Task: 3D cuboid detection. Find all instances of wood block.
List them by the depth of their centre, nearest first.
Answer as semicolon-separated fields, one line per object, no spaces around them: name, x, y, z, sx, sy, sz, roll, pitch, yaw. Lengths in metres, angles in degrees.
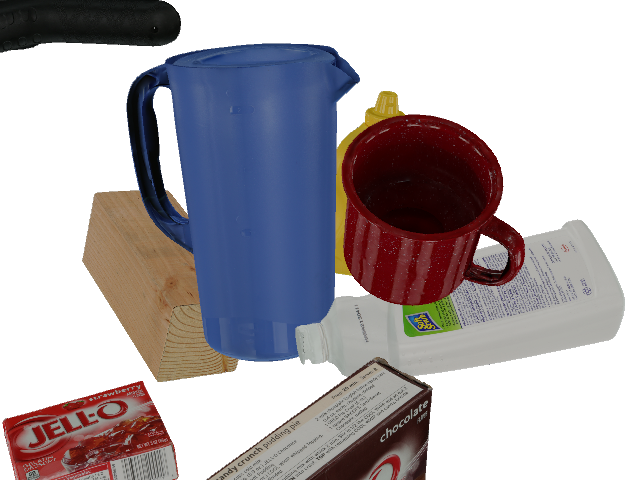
wood block;-0.159;0.039;1.084;0.090;0.091;0.206;-4;34;-34

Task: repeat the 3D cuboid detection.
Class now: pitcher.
pitcher;-0.058;-0.033;0.850;0.144;0.243;0.149;-12;20;-29

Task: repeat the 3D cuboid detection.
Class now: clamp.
clamp;-0.171;-0.134;0.620;0.171;0.039;0.120;-4;22;-10

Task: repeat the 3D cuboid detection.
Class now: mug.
mug;0.067;-0.009;0.637;0.117;0.093;0.081;25;-33;14

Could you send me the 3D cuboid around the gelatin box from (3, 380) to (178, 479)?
gelatin box;-0.137;0.122;0.629;0.089;0.030;0.073;-13;27;-18

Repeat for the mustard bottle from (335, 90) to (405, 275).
mustard bottle;0.058;-0.059;1.098;0.096;0.192;0.058;-1;24;-16

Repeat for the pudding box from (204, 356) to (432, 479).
pudding box;0.001;0.118;0.480;0.039;0.090;0.113;28;44;33

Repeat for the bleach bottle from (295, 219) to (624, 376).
bleach bottle;0.103;0.053;0.841;0.250;0.102;0.068;-10;-43;-9
